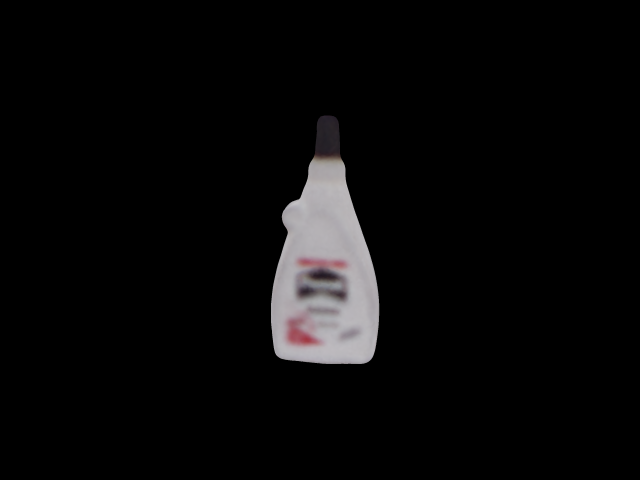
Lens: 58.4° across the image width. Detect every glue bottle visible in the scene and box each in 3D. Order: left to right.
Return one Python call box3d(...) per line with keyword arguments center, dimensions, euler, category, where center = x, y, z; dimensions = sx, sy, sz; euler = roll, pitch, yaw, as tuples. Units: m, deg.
box3d(center=(0.004, 0.001, 0.400), dimensions=(0.078, 0.173, 0.037), euler=(1, 15, 4), category="glue bottle")
